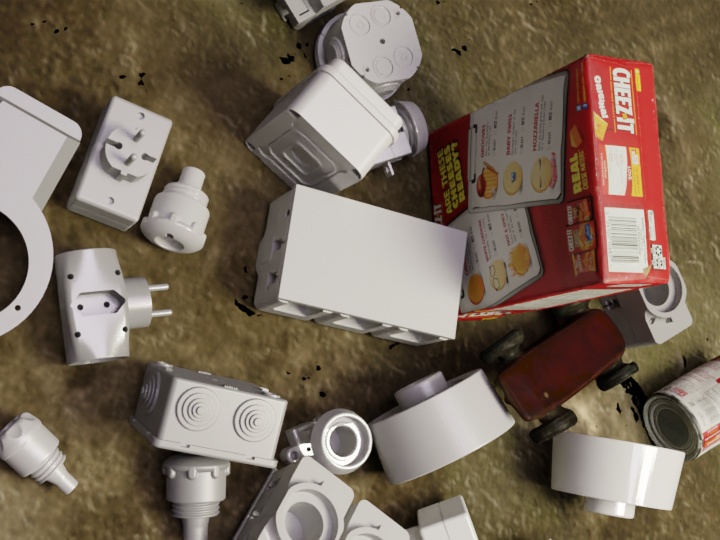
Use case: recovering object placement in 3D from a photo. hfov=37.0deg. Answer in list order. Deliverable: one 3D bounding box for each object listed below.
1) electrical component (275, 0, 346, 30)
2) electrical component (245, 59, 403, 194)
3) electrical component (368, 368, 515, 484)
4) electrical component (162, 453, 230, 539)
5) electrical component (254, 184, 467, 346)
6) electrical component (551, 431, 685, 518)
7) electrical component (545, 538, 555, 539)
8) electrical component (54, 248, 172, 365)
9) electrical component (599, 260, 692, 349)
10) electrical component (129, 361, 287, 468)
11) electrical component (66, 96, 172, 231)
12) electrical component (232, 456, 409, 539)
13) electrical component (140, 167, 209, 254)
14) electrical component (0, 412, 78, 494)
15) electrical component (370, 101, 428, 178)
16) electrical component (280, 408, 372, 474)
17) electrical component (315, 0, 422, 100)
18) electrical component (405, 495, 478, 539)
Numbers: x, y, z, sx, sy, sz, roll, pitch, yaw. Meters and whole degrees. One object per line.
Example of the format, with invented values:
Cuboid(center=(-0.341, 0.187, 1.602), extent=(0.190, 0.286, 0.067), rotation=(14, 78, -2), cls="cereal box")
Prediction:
Cuboid(center=(-0.036, -0.227, 0.867), extent=(0.081, 0.064, 0.042), rotation=(-34, 97, -27), cls="electrical component")
Cuboid(center=(-0.028, -0.104, 0.820), extent=(0.078, 0.113, 0.057), rotation=(43, 68, -13), cls="electrical component")
Cuboid(center=(0.057, 0.113, 0.828), extent=(0.108, 0.108, 0.060), rotation=(-24, 86, -28), cls="electrical component")
Cuboid(center=(-0.117, 0.162, 0.767), extent=(0.048, 0.048, 0.062), rotation=(2, 87, -26), cls="electrical component")
Cuboid(center=(0.000, 0.000, 0.843), extent=(0.150, 0.062, 0.089), rotation=(14, 75, -23), cls="electrical component")
Cuboid(center=(0.210, 0.172, 0.892), extent=(0.108, 0.108, 0.060), rotation=(13, 81, -23), cls="electrical component")
Cuboid(center=(0.160, 0.245, 0.874), extent=(0.077, 0.066, 0.047), rotation=(43, 66, -13), cls="electrical component")
Cuboid(center=(-0.173, 0.025, 0.765), extent=(0.079, 0.043, 0.077), rotation=(-5, 83, -27), cls="electrical component")
Cuboid(center=(0.253, 0.020, 0.967), extent=(0.050, 0.056, 0.089), rotation=(-26, 92, -27), cls="electrical component")
Cuboid(center=(-0.106, 0.099, 0.754), extent=(0.100, 0.100, 0.048), rotation=(15, 87, -23), cls="electrical component")
Cuboid(center=(-0.167, -0.080, 0.768), extent=(0.047, 0.076, 0.083), rotation=(22, 72, -21), cls="electrical component")
Cuboid(center=(-0.049, 0.236, 0.749), extent=(0.105, 0.060, 0.186), rotation=(40, 52, -12), cls="electrical component")
Cuboid(center=(-0.132, -0.046, 0.798), extent=(0.048, 0.048, 0.062), rotation=(24, 64, -20), cls="electrical component")
Cuboid(center=(-0.217, 0.127, 0.729), extent=(0.061, 0.035, 0.035), rotation=(48, 64, -13), cls="electrical component")
Cuboid(center=(0.022, -0.111, 0.885), extent=(0.055, 0.048, 0.066), rotation=(-20, 90, -20), cls="electrical component")
Cuboid(center=(-0.021, 0.130, 0.812), extent=(0.066, 0.055, 0.048), rotation=(-20, 90, -28), cls="electrical component")
Cuboid(center=(0.007, -0.180, 0.886), extent=(0.080, 0.051, 0.080), rotation=(5, 79, -25), cls="electrical component")
Cuboid(center=(0.053, 0.215, 0.833), extent=(0.077, 0.066, 0.047), rotation=(-20, 90, 1), cls="electrical component")
